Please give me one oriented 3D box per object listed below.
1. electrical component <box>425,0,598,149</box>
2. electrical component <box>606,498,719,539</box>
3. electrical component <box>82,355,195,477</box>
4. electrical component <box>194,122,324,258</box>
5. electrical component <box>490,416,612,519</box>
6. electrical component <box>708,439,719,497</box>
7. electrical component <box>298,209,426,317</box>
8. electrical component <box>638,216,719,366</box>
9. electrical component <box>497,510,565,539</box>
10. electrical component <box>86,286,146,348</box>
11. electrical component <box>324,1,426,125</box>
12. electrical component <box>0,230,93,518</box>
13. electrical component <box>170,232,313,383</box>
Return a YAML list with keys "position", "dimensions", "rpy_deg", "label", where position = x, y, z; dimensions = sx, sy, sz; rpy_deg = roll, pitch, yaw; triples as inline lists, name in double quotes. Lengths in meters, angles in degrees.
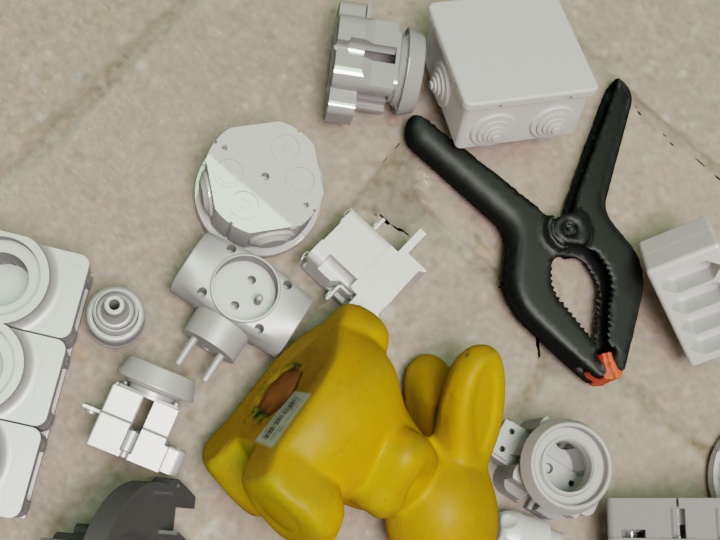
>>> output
- position: [0.094, -0.129, 0.697]
  dimensions: [0.100, 0.048, 0.099]
  rpy_deg: [-9, 59, -12]
  label: "electrical component"
- position: [0.200, 0.167, 0.654]
  dimensions: [0.089, 0.050, 0.055]
  rpy_deg: [-7, 75, 29]
  label: "electrical component"
- position: [-0.127, 0.083, 0.630]
  dimensions: [0.066, 0.048, 0.055]
  rpy_deg: [24, 81, -6]
  label: "electrical component"
- position: [-0.062, -0.051, 0.670]
  dimensions: [0.080, 0.051, 0.080]
  rpy_deg: [3, 77, -11]
  label: "electrical component"
- position: [0.120, 0.122, 0.665]
  dimensions: [0.078, 0.057, 0.058]
  rpy_deg: [33, 73, -3]
  label: "electrical component"
- position: [0.273, 0.136, 0.696]
  dimensions: [0.080, 0.051, 0.080]
  rpy_deg: [3, 77, -11]
  label: "electrical component"
- position: [0.000, 0.000, 0.677]
  dimensions: [0.064, 0.042, 0.081]
  rpy_deg: [43, 72, 4]
  label: "electrical component"
- position: [0.220, 0.004, 0.709]
  dimensions: [0.047, 0.075, 0.083]
  rpy_deg: [-23, 117, 18]
  label: "electrical component"
- position: [0.110, 0.171, 0.664]
  dimensions: [0.061, 0.035, 0.035]
  rpy_deg: [18, 75, -10]
  label: "electrical component"
- position: [-0.143, 0.026, 0.631]
  dimensions: [0.035, 0.061, 0.035]
  rpy_deg: [2, 77, -11]
  label: "electrical component"
- position: [0.010, -0.132, 0.700]
  dimensions: [0.057, 0.058, 0.078]
  rpy_deg: [8, 76, -7]
  label: "electrical component"
- position: [-0.215, 0.057, 0.609]
  dimensions: [0.089, 0.061, 0.150]
  rpy_deg: [14, 75, -8]
  label: "electrical component"
- position: [-0.081, 0.030, 0.651]
  dimensions: [0.077, 0.044, 0.079]
  rpy_deg: [33, 73, -3]
  label: "electrical component"
